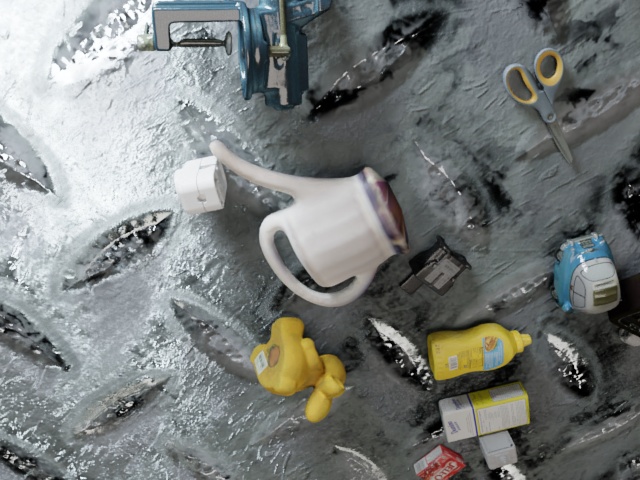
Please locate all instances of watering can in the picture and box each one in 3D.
[{"bbox_3d":[0.002,-0.039,0.781,0.224,0.106,0.341,-26,119,7],"label":"watering can"}]
